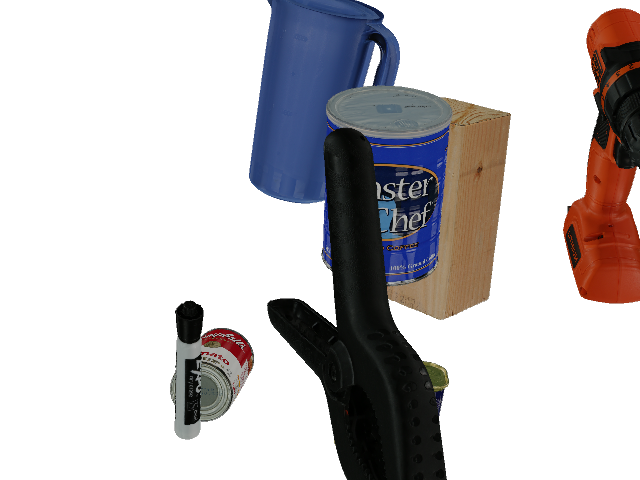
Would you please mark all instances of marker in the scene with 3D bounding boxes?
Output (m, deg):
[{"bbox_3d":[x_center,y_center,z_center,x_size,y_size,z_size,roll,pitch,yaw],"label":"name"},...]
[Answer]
[{"bbox_3d":[-0.092,0.091,0.743,0.020,0.121,0.020,4,37,-3],"label":"marker"}]

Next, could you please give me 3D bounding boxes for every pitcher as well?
[{"bbox_3d":[-0.005,-0.169,1.277,0.145,0.243,0.149,7,23,-14],"label":"pitcher"}]

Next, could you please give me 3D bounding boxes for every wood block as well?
[{"bbox_3d":[0.128,-0.035,1.115,0.090,0.206,0.090,21,26,39],"label":"wood block"}]

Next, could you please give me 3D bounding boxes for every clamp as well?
[{"bbox_3d":[0.023,0.057,0.554,0.036,0.165,0.210,-5,46,-21],"label":"clamp"}]

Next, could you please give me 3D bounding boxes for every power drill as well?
[{"bbox_3d":[0.218,-0.049,0.760,0.057,0.188,0.184,3,37,4],"label":"power drill"}]

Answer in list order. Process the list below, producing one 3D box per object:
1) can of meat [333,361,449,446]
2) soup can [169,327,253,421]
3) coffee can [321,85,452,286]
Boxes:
[{"bbox_3d":[0.066,0.161,1.031,0.102,0.084,0.057,8,17,-1],"label":"can of meat"},{"bbox_3d":[-0.115,0.142,1.134,0.068,0.068,0.102,0,15,9],"label":"soup can"},{"bbox_3d":[0.054,-0.047,0.898,0.103,0.140,0.103,1,28,-1],"label":"coffee can"}]
